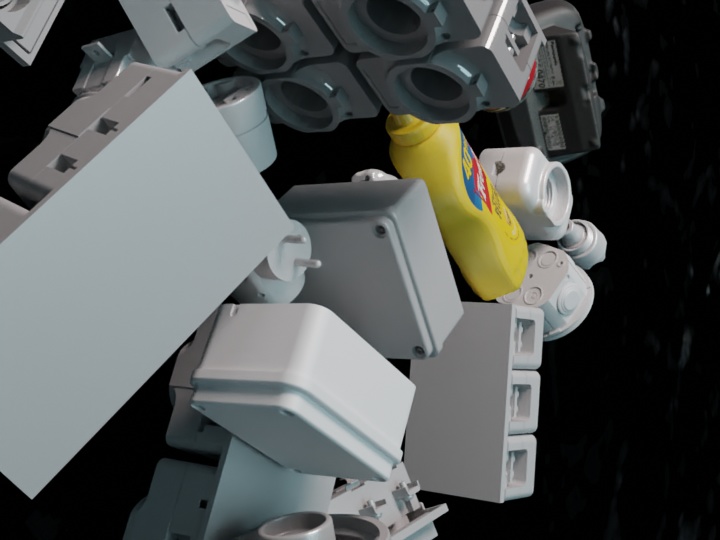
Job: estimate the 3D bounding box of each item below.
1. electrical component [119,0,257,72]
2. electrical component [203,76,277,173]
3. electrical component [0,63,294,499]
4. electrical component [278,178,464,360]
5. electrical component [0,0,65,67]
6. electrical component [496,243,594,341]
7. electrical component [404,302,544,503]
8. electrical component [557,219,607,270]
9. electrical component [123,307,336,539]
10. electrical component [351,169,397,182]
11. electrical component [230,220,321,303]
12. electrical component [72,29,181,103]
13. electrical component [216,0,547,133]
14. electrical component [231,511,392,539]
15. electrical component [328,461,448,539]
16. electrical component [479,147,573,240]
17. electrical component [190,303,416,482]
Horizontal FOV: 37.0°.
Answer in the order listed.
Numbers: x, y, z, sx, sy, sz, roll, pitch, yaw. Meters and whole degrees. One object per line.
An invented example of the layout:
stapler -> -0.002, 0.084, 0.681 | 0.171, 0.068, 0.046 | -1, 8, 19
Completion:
electrical component -> -0.098, -0.158, 0.571 | 0.089, 0.056, 0.050 | 60, 12, 1
electrical component -> -0.079, -0.083, 0.641 | 0.055, 0.055, 0.047 | -46, 130, -43
electrical component -> -0.135, -0.001, 0.521 | 0.186, 0.060, 0.105 | -47, 130, -19
electrical component -> 0.000, 0.000, 0.708 | 0.056, 0.109, 0.108 | -49, 129, -46
electrical component -> -0.168, -0.167, 0.506 | 0.079, 0.063, 0.121 | 44, 56, -46
electrical component -> 0.164, 0.019, 0.963 | 0.051, 0.080, 0.080 | 45, 56, -39
electrical component -> 0.092, 0.101, 0.856 | 0.062, 0.089, 0.150 | 9, 84, -54
electrical component -> 0.215, -0.030, 1.063 | 0.062, 0.043, 0.043 | 35, 63, -47
electrical component -> -0.071, 0.125, 0.654 | 0.105, 0.060, 0.186 | 35, 63, -49
electrical component -> 0.019, -0.054, 0.795 | 0.061, 0.035, 0.035 | 10, 83, -56
electrical component -> -0.057, -0.013, 0.650 | 0.043, 0.079, 0.077 | -52, 129, -31
electrical component -> -0.127, -0.092, 0.582 | 0.066, 0.048, 0.055 | 47, 47, -44
electrical component -> -0.001, -0.141, 0.633 | 0.105, 0.186, 0.060 | 50, 53, -43
electrical component -> -0.030, 0.163, 0.571 | 0.108, 0.108, 0.060 | -16, 99, -53
electrical component -> -0.006, 0.179, 0.742 | 0.121, 0.079, 0.063 | -14, 81, -53
electrical component -> 0.149, -0.067, 0.955 | 0.095, 0.059, 0.053 | 40, 59, -48
electrical component -> -0.030, 0.069, 0.589 | 0.113, 0.078, 0.057 | 44, 54, -46
